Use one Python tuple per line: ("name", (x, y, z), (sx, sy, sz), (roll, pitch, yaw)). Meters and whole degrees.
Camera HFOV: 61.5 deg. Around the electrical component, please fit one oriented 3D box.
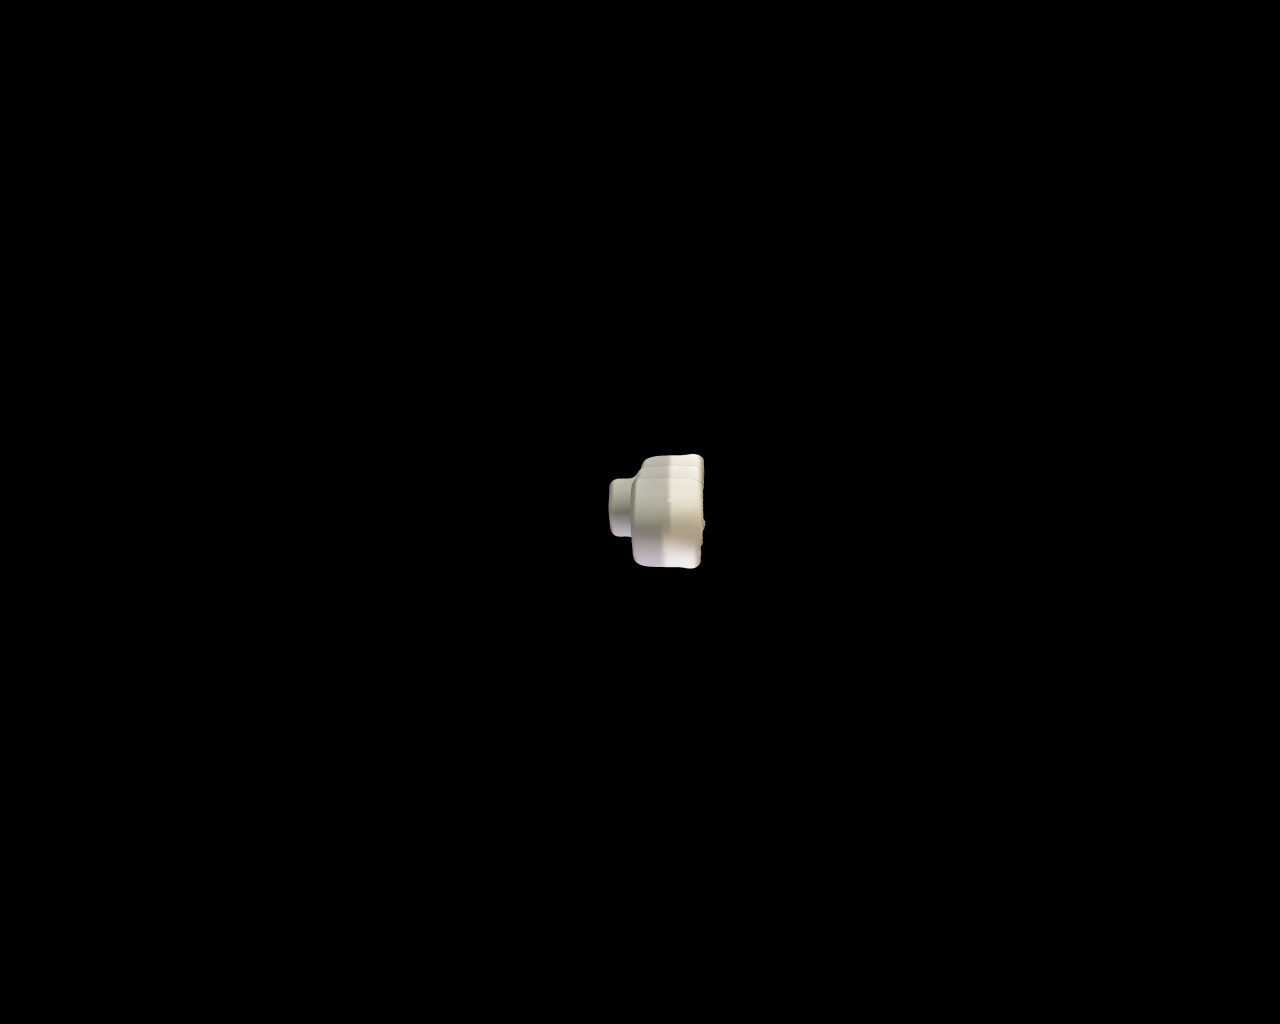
("electrical component", (0.001, -0.003, 0.650), (0.074, 0.052, 0.138), (1, 11, 4))
